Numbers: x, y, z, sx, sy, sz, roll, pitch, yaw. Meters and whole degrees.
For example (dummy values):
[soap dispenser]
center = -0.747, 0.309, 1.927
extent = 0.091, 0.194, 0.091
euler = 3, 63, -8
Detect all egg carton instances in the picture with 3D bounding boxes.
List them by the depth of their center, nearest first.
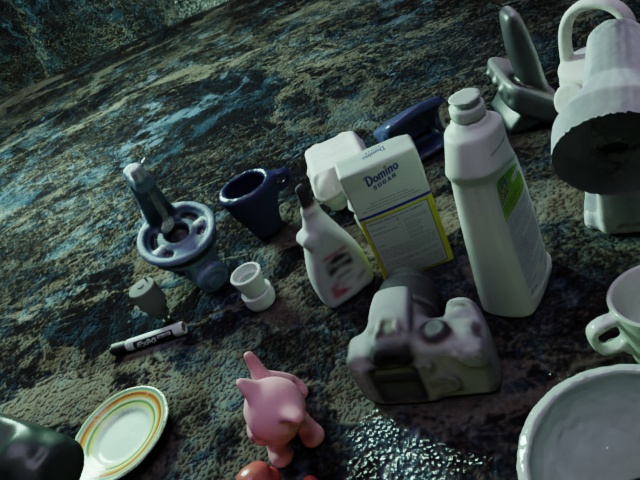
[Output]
[egg carton]
center = 0.033, -0.114, 0.924
extent = 0.107, 0.070, 0.150
euler = -24, 35, 4

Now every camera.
[camera]
center = 0.103, 0.084, 0.594
extent = 0.143, 0.101, 0.137
euler = -11, 37, 21

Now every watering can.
[watering can]
center = 0.356, -0.209, 0.728
extent = 0.100, 0.194, 0.173
euler = -4, 41, 29

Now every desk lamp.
[desk lamp]
center = 0.317, -0.106, 0.604
extent = 0.117, 0.214, 0.203
euler = -4, 41, 29

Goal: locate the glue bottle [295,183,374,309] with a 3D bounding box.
[glue bottle]
center = 0.006, 0.002, 0.698
extent = 0.078, 0.173, 0.037
euler = -37, 36, -14

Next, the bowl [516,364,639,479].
[bowl]
center = 0.234, 0.177, 0.412
extent = 0.167, 0.075, 0.167
euler = -17, 36, 13

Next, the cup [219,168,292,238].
[cup]
center = -0.087, -0.058, 0.906
extent = 0.117, 0.095, 0.091
euler = -26, 35, 1

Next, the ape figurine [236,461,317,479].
[ape figurine]
center = -0.043, 0.230, 0.507
extent = 0.077, 0.092, 0.076
euler = -5, 40, 28

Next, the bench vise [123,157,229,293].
[bench vise]
center = -0.245, -0.027, 0.858
extent = 0.206, 0.220, 0.122
euler = 9, 48, 40

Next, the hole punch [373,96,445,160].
[hole punch]
center = 0.142, -0.184, 0.924
extent = 0.109, 0.091, 0.100
euler = -31, 35, -7

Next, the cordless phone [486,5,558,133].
[cordless phone]
center = 0.296, -0.272, 0.856
extent = 0.094, 0.185, 0.147
euler = -21, 35, 8

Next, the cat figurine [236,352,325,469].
[cat figurine]
center = -0.048, 0.163, 0.575
extent = 0.067, 0.118, 0.127
euler = -30, 35, -5

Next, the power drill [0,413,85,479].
[power drill]
center = -0.301, 0.235, 0.565
extent = 0.228, 0.209, 0.076
euler = -5, 40, 28
